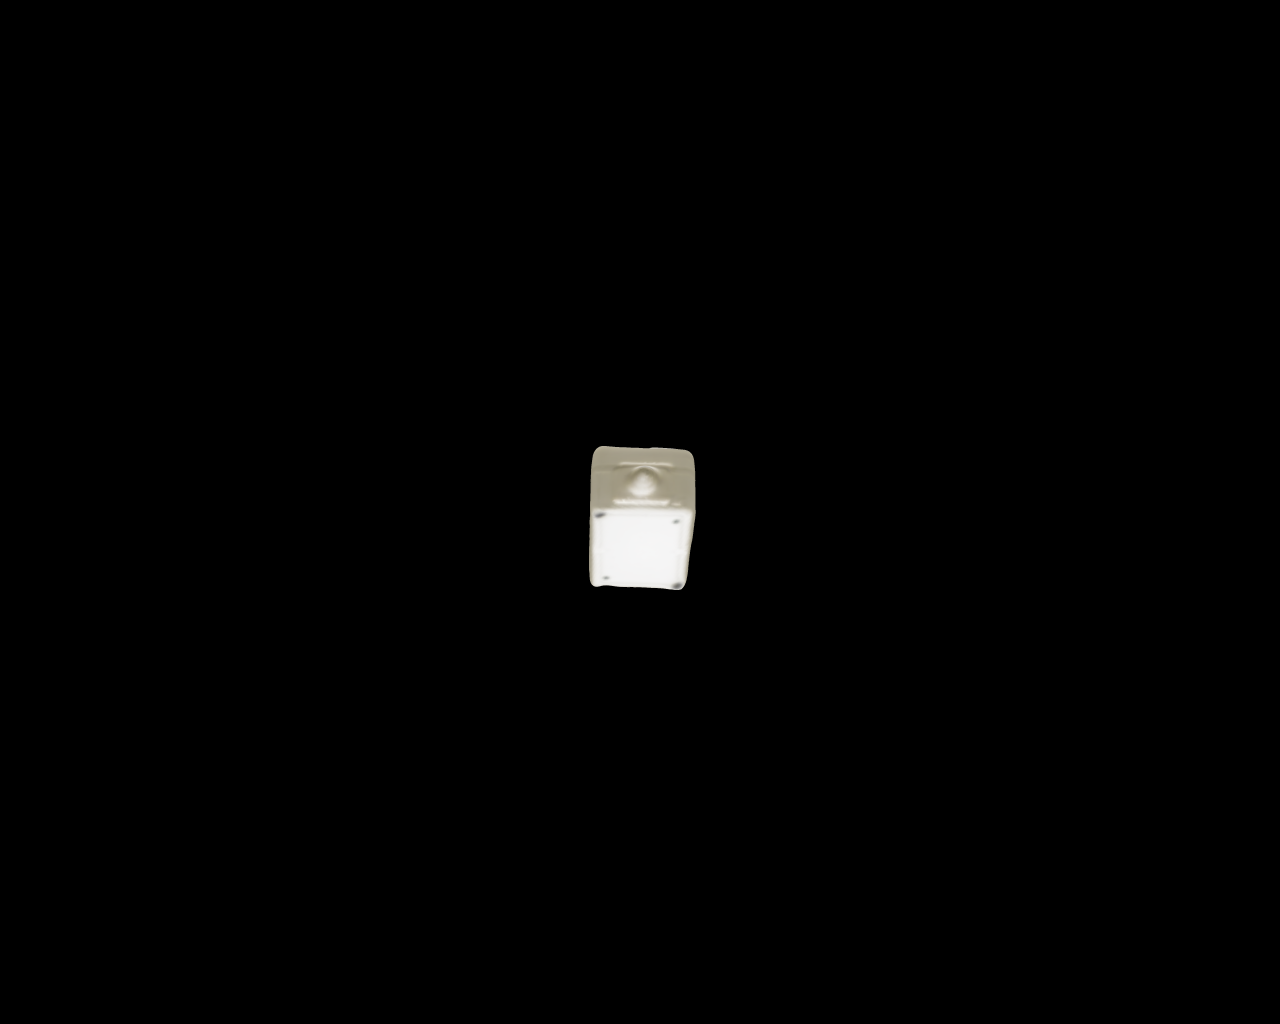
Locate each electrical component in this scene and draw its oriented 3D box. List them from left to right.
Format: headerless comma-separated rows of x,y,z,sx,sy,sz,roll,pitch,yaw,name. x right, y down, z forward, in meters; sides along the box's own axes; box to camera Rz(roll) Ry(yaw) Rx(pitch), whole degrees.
0.001,-0.003,0.650,0.062,0.061,0.096,2,-40,-2,electrical component
